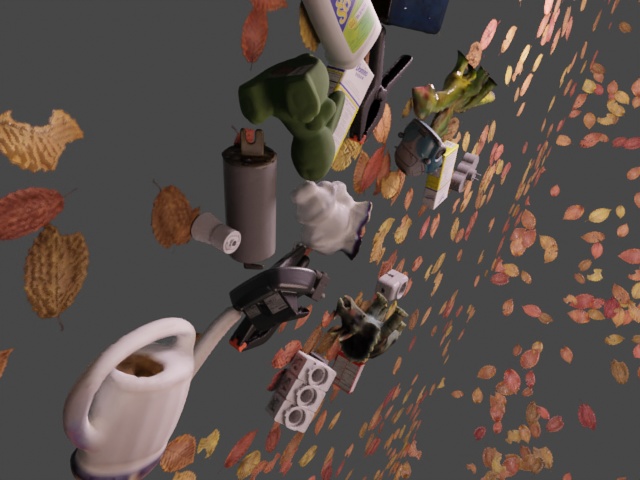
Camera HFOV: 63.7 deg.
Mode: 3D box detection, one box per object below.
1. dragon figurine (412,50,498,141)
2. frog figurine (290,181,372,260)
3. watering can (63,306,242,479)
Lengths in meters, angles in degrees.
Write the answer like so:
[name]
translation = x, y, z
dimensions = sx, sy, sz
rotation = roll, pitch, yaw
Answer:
[dragon figurine]
translation = 0.333, -0.327, 1.303
dimensions = 0.240, 0.124, 0.409
rotation = -53, 153, 15
[frog figurine]
translation = 0.003, -0.048, 0.953
dimensions = 0.158, 0.124, 0.136
rotation = 24, 101, -26
[watering can]
translation = -0.227, 0.210, 0.738
dimensions = 0.348, 0.104, 0.223
rotation = -6, 117, -69
